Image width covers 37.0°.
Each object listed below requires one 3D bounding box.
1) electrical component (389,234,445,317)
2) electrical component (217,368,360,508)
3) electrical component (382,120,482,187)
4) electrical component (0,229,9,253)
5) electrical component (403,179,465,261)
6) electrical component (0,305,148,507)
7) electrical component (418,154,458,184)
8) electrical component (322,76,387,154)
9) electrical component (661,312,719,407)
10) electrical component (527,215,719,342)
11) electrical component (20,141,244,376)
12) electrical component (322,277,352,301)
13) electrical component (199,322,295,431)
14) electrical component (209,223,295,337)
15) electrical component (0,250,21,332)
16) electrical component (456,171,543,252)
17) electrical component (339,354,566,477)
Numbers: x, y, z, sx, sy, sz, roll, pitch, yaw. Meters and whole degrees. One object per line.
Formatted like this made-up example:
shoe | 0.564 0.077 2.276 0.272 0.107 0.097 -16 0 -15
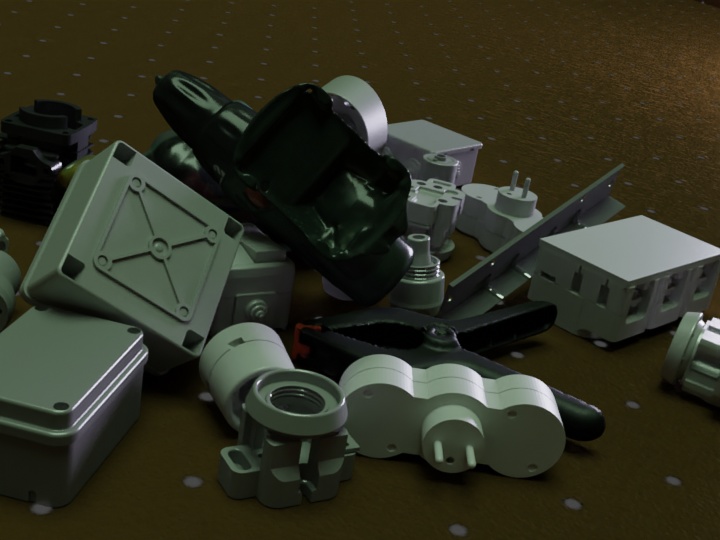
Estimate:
electrical component | 0.044 0.004 0.834 0.043 0.062 0.043 1 20 0
electrical component | -0.038 0.093 0.606 0.078 0.057 0.058 -4 27 -29
electrical component | 0.068 -0.122 1.156 0.100 0.048 0.100 28 29 35
electrical component | -0.293 -0.019 0.792 0.061 0.035 0.035 11 23 8
electrical component | 0.059 -0.043 0.959 0.058 0.057 0.078 16 24 14
electrical component | -0.174 0.071 0.601 0.078 0.057 0.113 13 23 7
electrical component | 0.072 -0.079 1.037 0.044 0.065 0.044 8 23 -4
electrical component | -0.018 -0.149 1.124 0.099 0.099 0.064 20 31 23
electrical component | 0.258 0.065 0.791 0.057 0.058 0.078 23 26 21
electrical component | 0.224 0.007 0.902 0.150 0.061 0.089 -13 32 -42
electrical component | -0.142 -0.006 0.685 0.109 0.056 0.108 36 51 -28
electrical component | 0.000 0.000 0.853 0.043 0.043 0.081 15 24 12
electrical component | -0.066 0.068 0.659 0.055 0.055 0.047 -2 29 -25
electrical component | -0.090 0.005 0.784 0.062 0.061 0.096 -4 27 -30
electrical component | -0.251 0.016 0.714 0.045 0.045 0.055 4 24 -13
electrical component | 0.143 -0.054 0.997 0.052 0.073 0.138 -4 27 -29
electrical component | 0.055 0.095 0.643 0.138 0.052 0.073 9 23 -3
